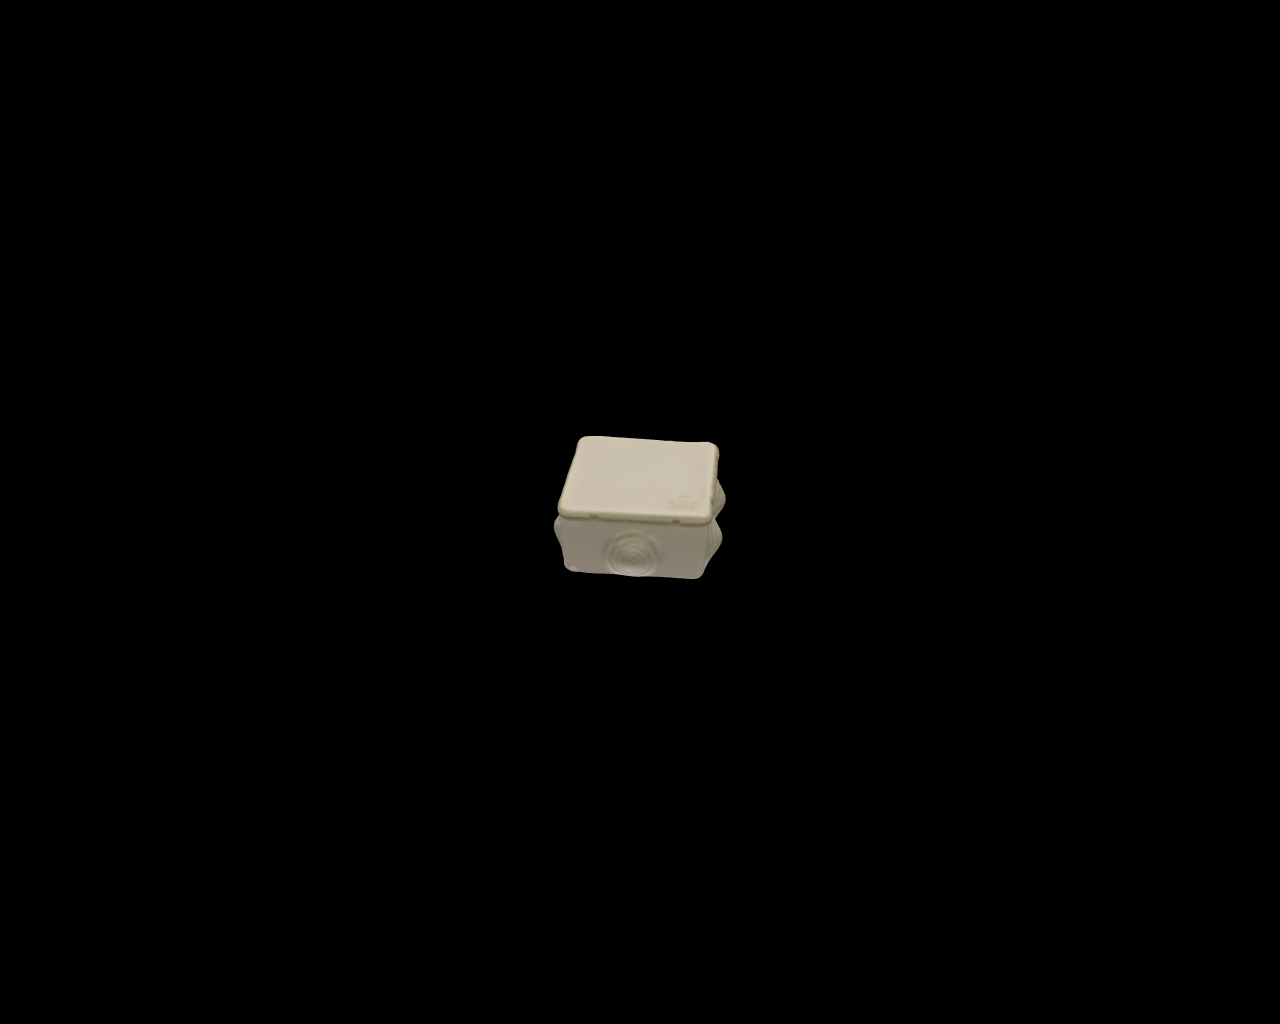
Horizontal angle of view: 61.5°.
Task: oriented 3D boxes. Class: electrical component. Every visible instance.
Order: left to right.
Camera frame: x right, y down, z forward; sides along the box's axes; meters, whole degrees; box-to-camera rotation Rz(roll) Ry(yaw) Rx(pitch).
[{"bbox_3d":[0.001,-0.003,0.650,0.100,0.048,0.100,3,34,5],"label":"electrical component"}]
